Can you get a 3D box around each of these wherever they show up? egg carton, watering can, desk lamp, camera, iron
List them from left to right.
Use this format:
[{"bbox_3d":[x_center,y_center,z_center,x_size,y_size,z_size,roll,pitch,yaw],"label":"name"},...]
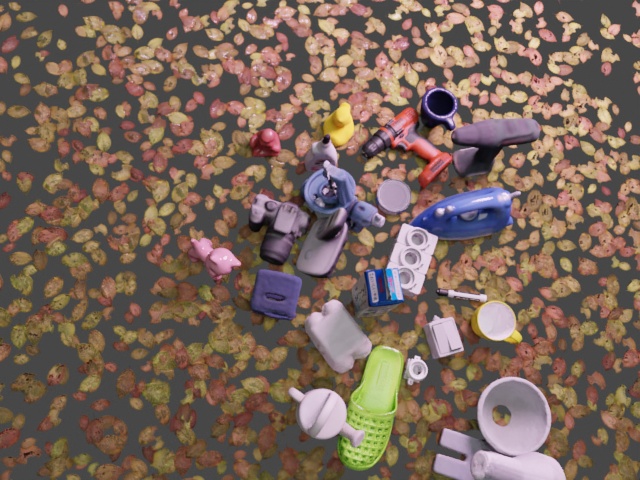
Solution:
[{"bbox_3d":[-0.105,-0.021,1.319,0.143,0.101,0.137,19,74,0],"label":"camera"},{"bbox_3d":[0.012,0.360,1.179,0.173,0.194,0.101,13,74,-2],"label":"watering can"},{"bbox_3d":[0.039,0.217,1.286,0.107,0.069,0.150,-36,81,-14],"label":"egg carton"},{"bbox_3d":[0.341,-0.068,1.356,0.258,0.141,0.118,-12,76,-9],"label":"iron"},{"bbox_3d":[0.362,0.475,1.174,0.203,0.213,0.118,18,74,0],"label":"desk lamp"}]

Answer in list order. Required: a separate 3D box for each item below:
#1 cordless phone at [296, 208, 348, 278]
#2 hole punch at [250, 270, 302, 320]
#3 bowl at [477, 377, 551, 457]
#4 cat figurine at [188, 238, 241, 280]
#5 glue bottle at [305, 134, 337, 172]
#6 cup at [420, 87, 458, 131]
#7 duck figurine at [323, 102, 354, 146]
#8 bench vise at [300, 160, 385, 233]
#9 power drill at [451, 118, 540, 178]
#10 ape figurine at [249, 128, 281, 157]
[{"bbox_3d":[0.012,0.005,1.280,0.094,0.185,0.148,20,74,0],"label":"cordless phone"},{"bbox_3d":[-0.097,0.125,1.285,0.108,0.091,0.101,12,74,-2],"label":"hole punch"},{"bbox_3d":[0.419,0.391,1.274,0.167,0.074,0.167,2,75,-5],"label":"bowl"},{"bbox_3d":[-0.239,0.039,1.280,0.127,0.117,0.067,37,75,5],"label":"cat figurine"},{"bbox_3d":[0.007,-0.207,1.344,0.078,0.173,0.037,-8,75,-7],"label":"glue bottle"},{"bbox_3d":[0.297,-0.313,1.443,0.092,0.095,0.117,-27,79,-12],"label":"cup"},{"bbox_3d":[0.049,-0.290,1.416,0.077,0.086,0.104,19,74,0],"label":"duck figurine"},{"bbox_3d":[0.059,-0.109,1.298,0.207,0.219,0.121,14,74,-2],"label":"bench vise"},{"bbox_3d":[0.394,-0.225,1.370,0.230,0.208,0.075,-13,76,-9],"label":"power drill"},{"bbox_3d":[-0.128,-0.239,1.381,0.078,0.092,0.076,36,74,5],"label":"ape figurine"}]
